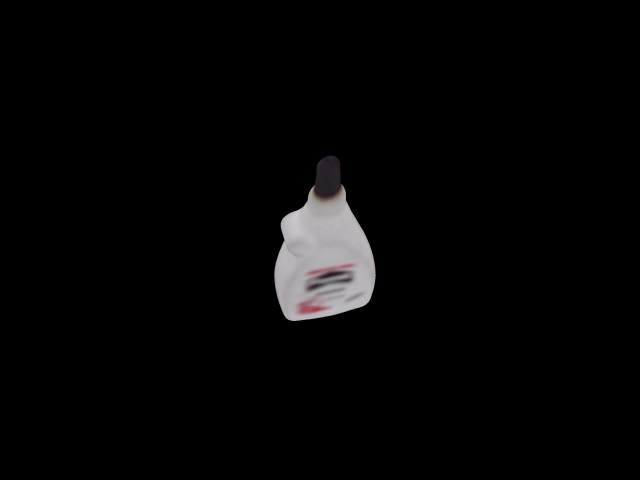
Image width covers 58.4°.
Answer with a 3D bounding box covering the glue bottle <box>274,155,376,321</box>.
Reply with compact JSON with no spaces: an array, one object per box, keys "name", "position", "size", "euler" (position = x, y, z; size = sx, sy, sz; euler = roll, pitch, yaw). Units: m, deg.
[{"name":"glue bottle","position":[0.004,0.001,0.400],"size":[0.078,0.173,0.037],"euler":[-15,58,-9]}]
